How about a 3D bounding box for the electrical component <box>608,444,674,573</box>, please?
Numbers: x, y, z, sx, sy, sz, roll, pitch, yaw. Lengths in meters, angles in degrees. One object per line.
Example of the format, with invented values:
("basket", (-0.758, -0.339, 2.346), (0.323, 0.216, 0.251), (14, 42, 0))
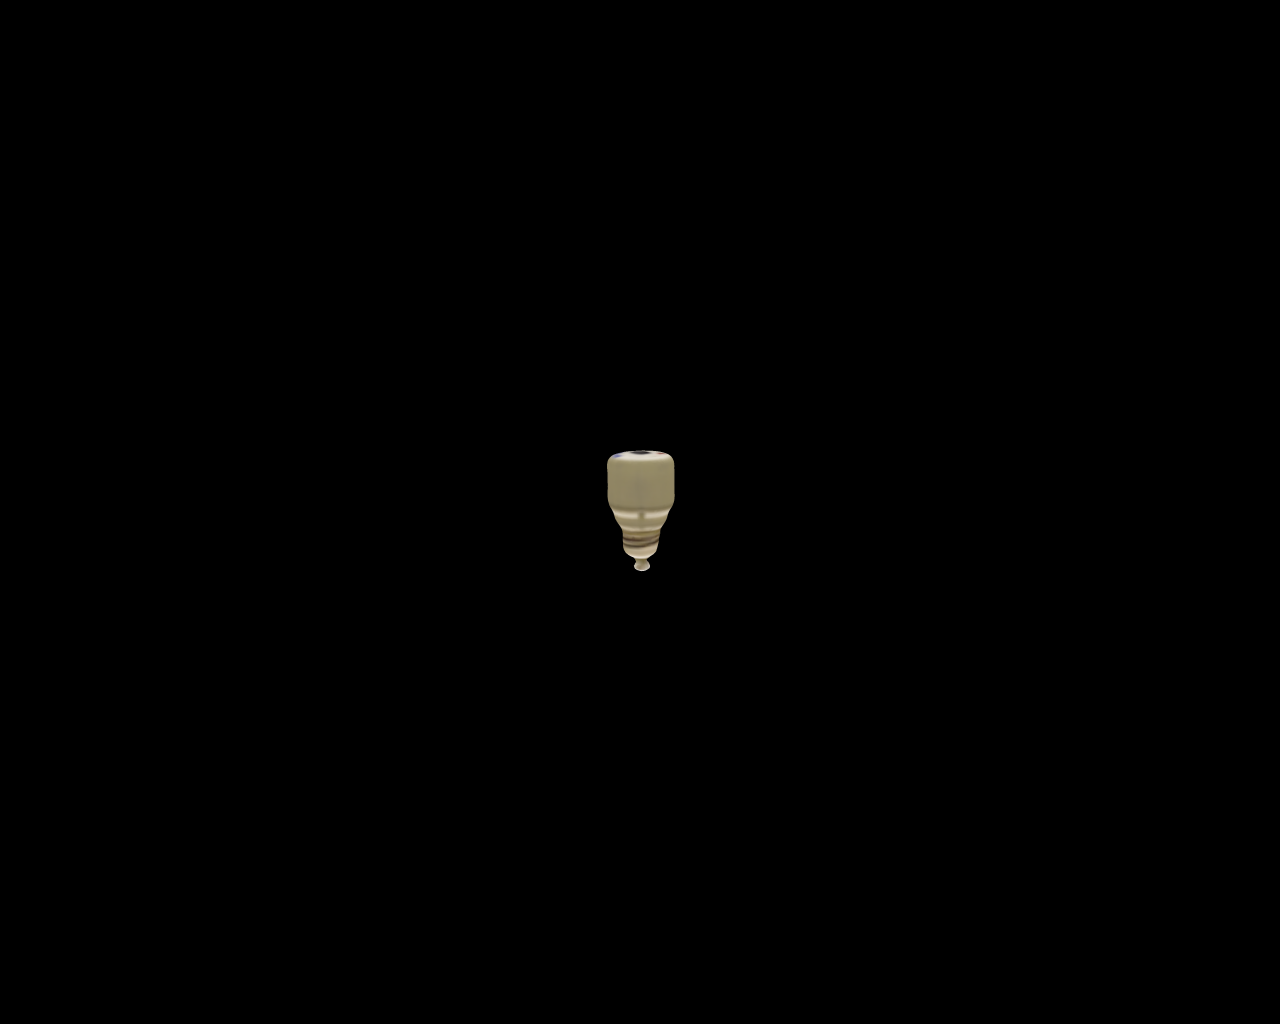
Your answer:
("electrical component", (0.001, -0.003, 0.650), (0.040, 0.078, 0.040), (0, 12, 0))
